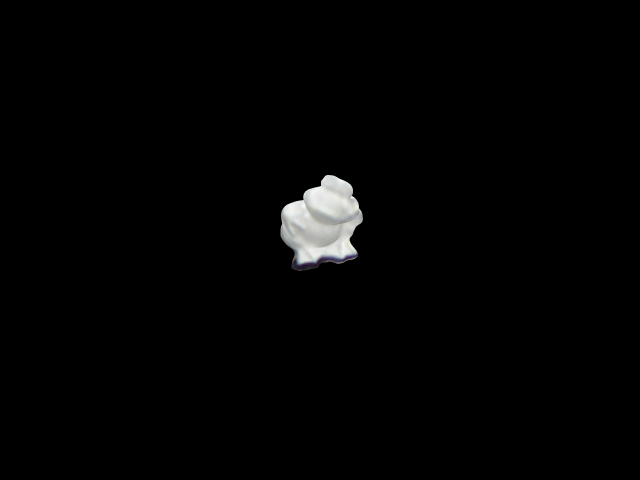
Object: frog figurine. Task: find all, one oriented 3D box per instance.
[{"bbox_3d":[0.003,-0.043,0.850,0.137,0.156,0.125,2,32,3],"label":"frog figurine"}]
